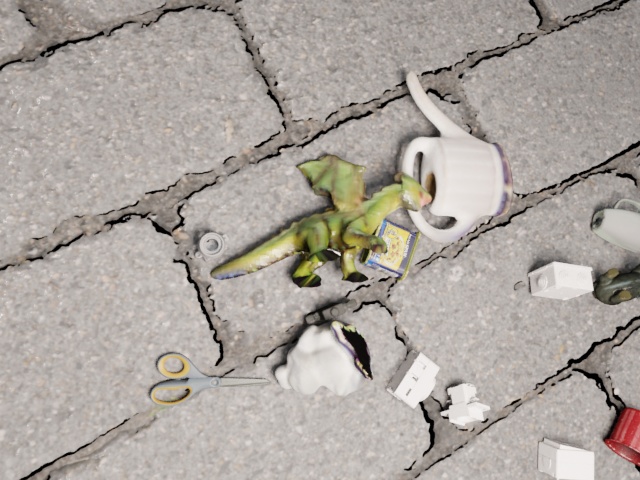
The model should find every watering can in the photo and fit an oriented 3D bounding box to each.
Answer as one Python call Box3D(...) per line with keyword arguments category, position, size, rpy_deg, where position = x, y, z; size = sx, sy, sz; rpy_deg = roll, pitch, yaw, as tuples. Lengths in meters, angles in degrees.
Box3D(category="watering can", position=(0.268, -0.167, 1.026), size=(0.224, 0.103, 0.350), rpy_deg=(2, 80, -13))

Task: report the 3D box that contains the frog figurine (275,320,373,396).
Box3D(category="frog figurine", position=(0.007, 0.222, 0.919), size=(0.158, 0.125, 0.136), rpy_deg=(-35, 101, 20))

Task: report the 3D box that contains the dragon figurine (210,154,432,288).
Box3D(category="dragon figurine", position=(0.003, -0.048, 0.955), size=(0.410, 0.119, 0.248), rpy_deg=(-3, 59, 6))
